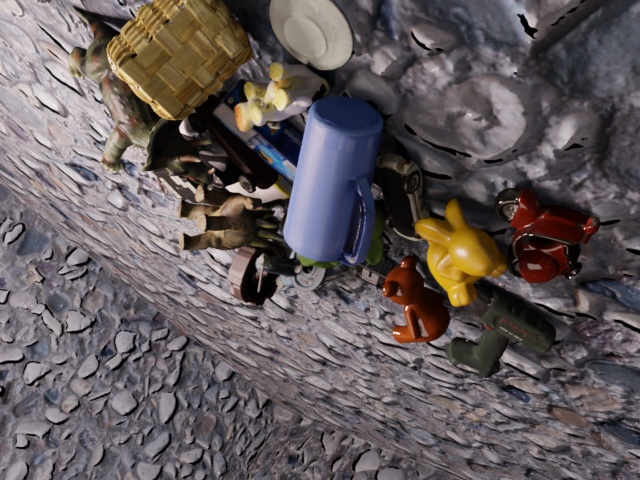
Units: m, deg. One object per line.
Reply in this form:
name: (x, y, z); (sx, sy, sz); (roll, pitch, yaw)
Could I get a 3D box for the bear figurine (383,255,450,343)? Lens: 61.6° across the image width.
bear figurine: (0.183, 0.127, 1.124); (0.195, 0.120, 0.132); (46, 155, -24)

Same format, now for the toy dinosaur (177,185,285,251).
toy dinosaur: (-0.185, -0.025, 1.089); (0.198, 0.105, 0.471); (5, 171, -25)

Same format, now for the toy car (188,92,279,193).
toy car: (-0.151, -0.174, 0.963); (0.202, 0.089, 0.053); (49, 156, -12)

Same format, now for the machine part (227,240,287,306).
machine part: (-0.159, 0.079, 1.354); (0.056, 0.179, 0.179); (19, 152, 29)

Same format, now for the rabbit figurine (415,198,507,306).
rabbit figurine: (0.235, 0.014, 0.855); (0.162, 0.122, 0.173); (59, -179, 4)

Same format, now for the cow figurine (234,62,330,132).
cow figurine: (-0.063, -0.215, 0.828); (0.167, 0.098, 0.068); (-13, 91, 54)

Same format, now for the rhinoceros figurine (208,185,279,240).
rhinoceros figurine: (-0.186, -0.063, 1.249); (0.190, 0.073, 0.112); (39, 155, -16)

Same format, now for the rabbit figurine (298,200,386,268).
rabbit figurine: (0.060, -0.008, 1.009); (0.170, 0.121, 0.159); (-27, 139, 28)

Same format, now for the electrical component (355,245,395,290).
electrical component: (0.120, 0.054, 1.146); (0.075, 0.048, 0.119); (27, 156, 9)

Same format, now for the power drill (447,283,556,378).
power drill: (0.326, 0.175, 1.069); (0.232, 0.086, 0.207); (23, 132, 7)

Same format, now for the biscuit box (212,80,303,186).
biscuit box: (-0.087, -0.181, 0.936); (0.202, 0.063, 0.059); (40, 153, -18)

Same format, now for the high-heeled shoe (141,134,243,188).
high-heeled shoe: (-0.258, -0.144, 1.045); (0.249, 0.145, 0.086); (-1, 129, 15)

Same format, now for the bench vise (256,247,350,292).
bench vise: (-0.061, 0.063, 1.232); (0.224, 0.128, 0.240); (-6, 168, 42)

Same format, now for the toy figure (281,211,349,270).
toy figure: (0.000, -0.003, 1.127); (0.180, 0.089, 0.082); (45, 144, -21)

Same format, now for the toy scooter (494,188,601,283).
toy scooter: (0.335, 0.000, 0.778); (0.135, 0.075, 0.183); (8, 141, 39)

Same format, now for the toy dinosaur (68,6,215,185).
toy dinosaur: (-0.323, -0.258, 0.908); (0.192, 0.131, 0.404); (-24, 94, 43)

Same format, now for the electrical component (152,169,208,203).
electrical component: (-0.313, -0.142, 1.268); (0.134, 0.058, 0.114); (5, 146, 44)

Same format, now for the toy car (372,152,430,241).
toy car: (0.138, -0.070, 0.893); (0.074, 0.056, 0.201); (23, 153, 33)
